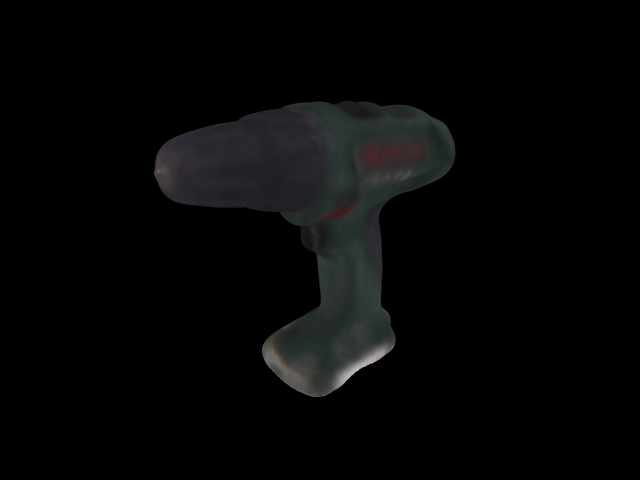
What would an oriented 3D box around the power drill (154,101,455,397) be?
[{"bbox_3d":[0.004,0.001,0.400,0.230,0.208,0.075,-27,41,-35],"label":"power drill"}]
